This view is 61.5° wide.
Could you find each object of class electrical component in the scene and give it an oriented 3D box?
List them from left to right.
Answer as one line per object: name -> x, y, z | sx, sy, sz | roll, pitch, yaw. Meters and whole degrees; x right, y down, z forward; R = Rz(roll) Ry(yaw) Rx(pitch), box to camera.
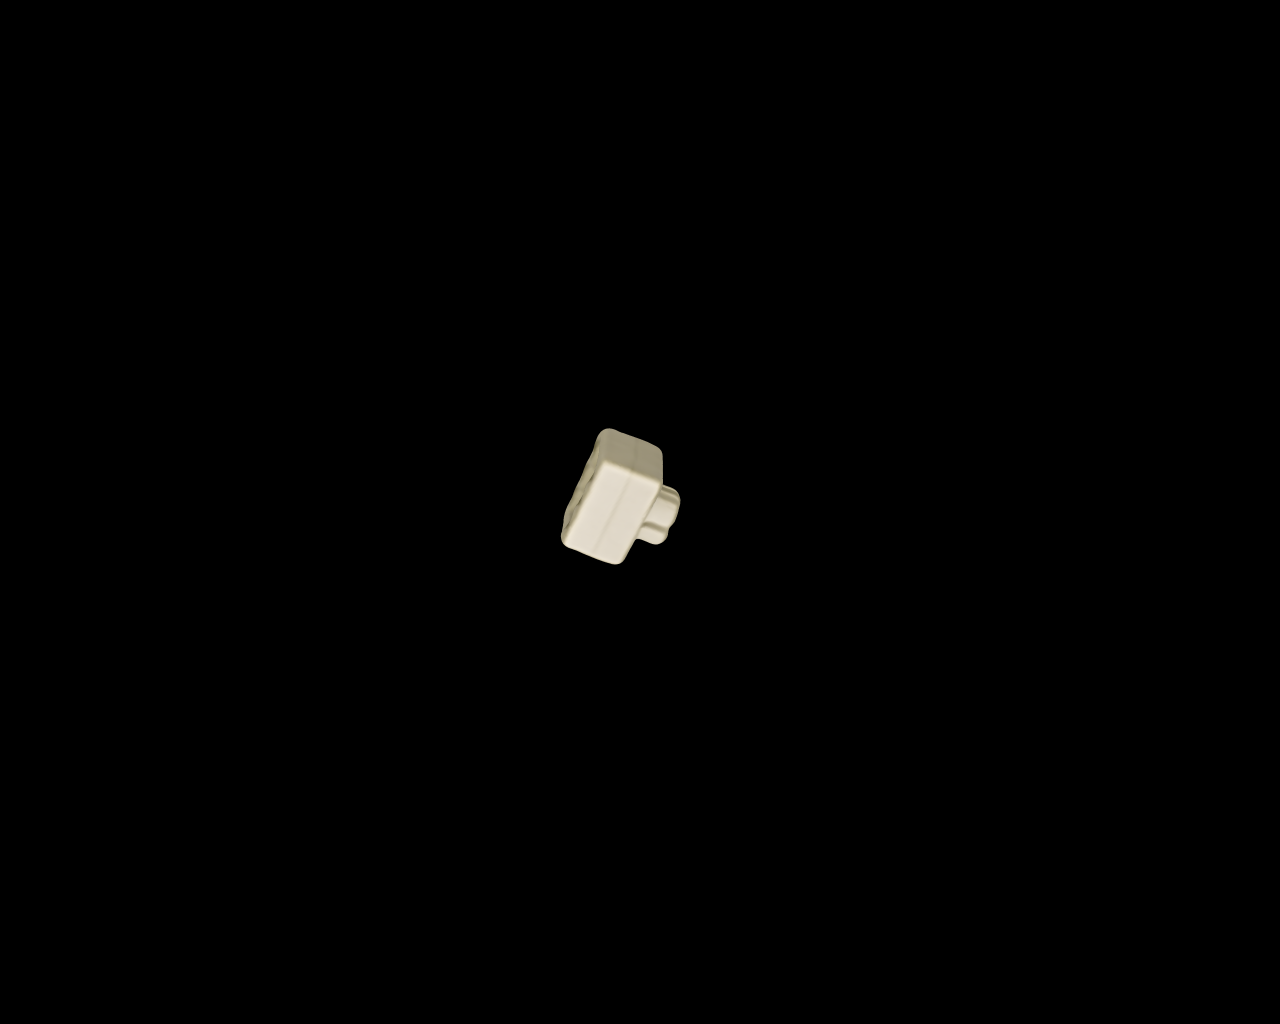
electrical component -> 0.001, -0.003, 0.650 | 0.077, 0.065, 0.047 | 21, 28, -12
